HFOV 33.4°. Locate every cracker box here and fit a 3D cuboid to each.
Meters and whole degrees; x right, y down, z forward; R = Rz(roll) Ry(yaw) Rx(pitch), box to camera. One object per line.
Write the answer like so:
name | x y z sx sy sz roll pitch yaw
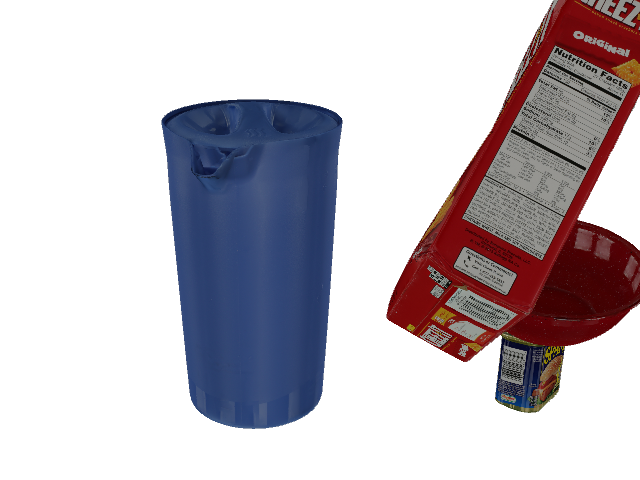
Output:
cracker box | 0.125 -0.042 0.661 0.072 0.213 0.164 28 -15 4

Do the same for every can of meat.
can of meat | 0.235 0.135 1.186 0.058 0.084 0.101 13 16 29

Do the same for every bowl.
bowl | 0.193 0.041 0.900 0.162 0.055 0.162 1 32 -1

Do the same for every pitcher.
pitcher | -0.047 0.013 0.835 0.149 0.243 0.145 -9 23 -24
